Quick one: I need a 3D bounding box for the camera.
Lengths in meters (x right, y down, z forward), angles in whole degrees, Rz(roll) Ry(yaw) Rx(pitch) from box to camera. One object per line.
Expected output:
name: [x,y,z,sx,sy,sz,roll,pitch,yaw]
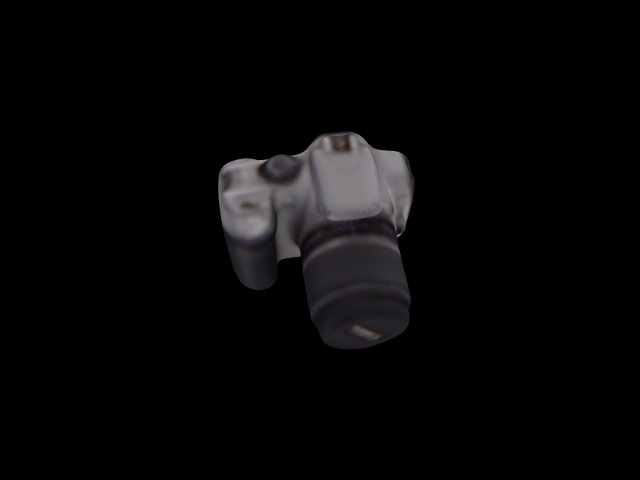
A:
camera: [0.004,0.001,0.400,0.143,0.101,0.136,-7,58,-4]
